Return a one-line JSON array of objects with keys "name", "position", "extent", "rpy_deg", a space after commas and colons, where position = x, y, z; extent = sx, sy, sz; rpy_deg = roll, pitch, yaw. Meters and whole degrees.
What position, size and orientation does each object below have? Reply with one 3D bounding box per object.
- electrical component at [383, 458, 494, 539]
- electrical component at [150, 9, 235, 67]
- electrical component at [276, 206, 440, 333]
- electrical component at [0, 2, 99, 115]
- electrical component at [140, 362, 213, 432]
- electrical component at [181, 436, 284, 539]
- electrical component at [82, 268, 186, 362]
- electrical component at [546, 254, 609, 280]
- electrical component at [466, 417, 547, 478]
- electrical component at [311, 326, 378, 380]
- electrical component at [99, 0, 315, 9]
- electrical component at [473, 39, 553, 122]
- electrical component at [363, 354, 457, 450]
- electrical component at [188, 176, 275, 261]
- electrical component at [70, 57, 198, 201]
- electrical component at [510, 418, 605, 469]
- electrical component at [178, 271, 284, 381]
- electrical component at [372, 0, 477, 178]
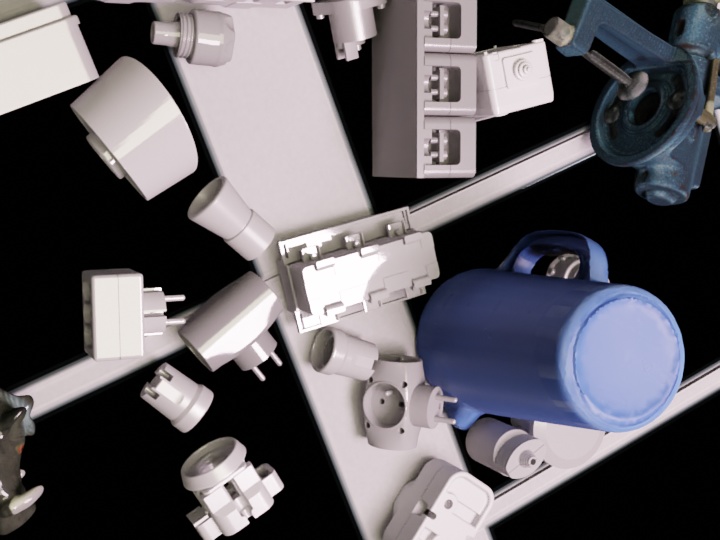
[{"name": "electrical component", "position": [0.067, 0.220, 0.959], "extent": [0.054, 0.059, 0.095], "rpy_deg": [36, 81, -22]}, {"name": "electrical component", "position": [-0.131, -0.182, 0.839], "extent": [0.062, 0.043, 0.043], "rpy_deg": [1, 95, -23]}, {"name": "electrical component", "position": [0.000, 0.000, 0.905], "extent": [0.121, 0.063, 0.078], "rpy_deg": [-17, 102, -21]}, {"name": "electrical component", "position": [-0.254, -0.146, 0.770], "extent": [0.113, 0.078, 0.057], "rpy_deg": [-26, 108, -19]}, {"name": "electrical component", "position": [-0.148, 0.101, 0.864], "extent": [0.046, 0.040, 0.040], "rpy_deg": [40, 79, -16]}, {"name": "electrical component", "position": [-0.110, 0.174, 0.878], "extent": [0.078, 0.058, 0.057], "rpy_deg": [-34, 110, -17]}, {"name": "electrical component", "position": [-0.174, 0.033, 0.840], "extent": [0.077, 0.047, 0.065], "rpy_deg": [-3, 97, -23]}, {"name": "electrical component", "position": [0.206, 0.011, 0.997], "extent": [0.048, 0.062, 0.048], "rpy_deg": [-3, 96, -23]}, {"name": "electrical component", "position": [0.134, 0.163, 0.970], "extent": [0.043, 0.081, 0.043], "rpy_deg": [-3, 96, -24]}, {"name": "electrical component", "position": [-0.013, 0.073, 0.920], "extent": [0.046, 0.040, 0.040], "rpy_deg": [18, 88, -30]}, {"name": "electrical component", "position": [-0.133, -0.259, 0.821], "extent": [0.186, 0.060, 0.105], "rpy_deg": [-3, 97, -23]}, {"name": "electrical component", "position": [0.121, -0.160, 0.923], "extent": [0.062, 0.096, 0.061], "rpy_deg": [-17, 103, -21]}, {"name": "electrical component", "position": [0.047, 0.117, 0.932], "extent": [0.044, 0.079, 0.077], "rpy_deg": [-6, 100, -64]}, {"name": "electrical component", "position": [-0.101, -0.039, 0.869], "extent": [0.065, 0.044, 0.044], "rpy_deg": [43, 78, -26]}, {"name": "electrical component", "position": [-0.167, -0.103, 0.802], "extent": [0.064, 0.099, 0.099], "rpy_deg": [-40, 109, -9]}, {"name": "electrical component", "position": [0.185, 0.142, 1.007], "extent": [0.080, 0.051, 0.080], "rpy_deg": [-3, 96, -24]}, {"name": "electrical component", "position": [-0.095, 0.055, 0.880], "extent": [0.077, 0.043, 0.079], "rpy_deg": [-41, 110, -15]}, {"name": "electrical component", "position": [0.056, -0.152, 0.899], "extent": [0.062, 0.089, 0.150], "rpy_deg": [-3, 96, -23]}]
